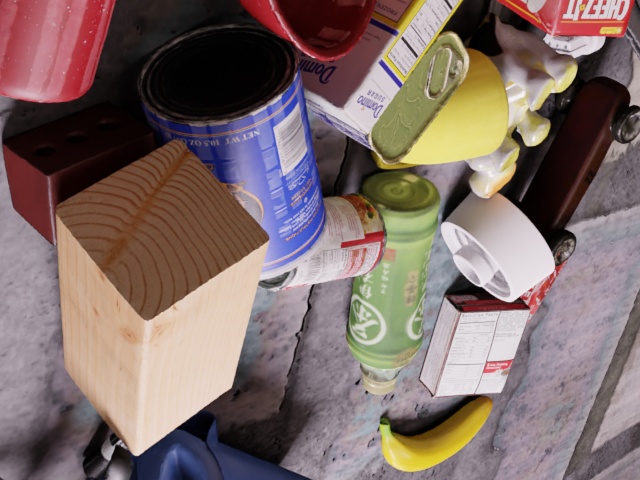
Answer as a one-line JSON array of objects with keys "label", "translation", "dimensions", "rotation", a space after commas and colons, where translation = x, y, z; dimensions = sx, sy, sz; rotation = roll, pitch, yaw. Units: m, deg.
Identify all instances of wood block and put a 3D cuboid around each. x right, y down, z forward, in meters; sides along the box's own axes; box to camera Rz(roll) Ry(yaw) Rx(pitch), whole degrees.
[{"label": "wood block", "translation": [-0.106, 0.045, 0.681], "dimensions": [0.090, 0.090, 0.206], "rotation": [-33, 160, -27]}]

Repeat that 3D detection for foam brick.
[{"label": "foam brick", "translation": [-0.146, -0.042, 0.655], "dimensions": [0.078, 0.053, 0.051], "rotation": [-29, 137, -34]}]

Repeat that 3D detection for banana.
[{"label": "banana", "translation": [0.129, 0.220, 1.192], "dimensions": [0.197, 0.037, 0.070], "rotation": [-3, 121, -48]}]

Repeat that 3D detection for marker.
[{"label": "marker", "translation": [-0.140, 0.142, 0.802], "dimensions": [0.121, 0.020, 0.020], "rotation": [-44, 150, 25]}]

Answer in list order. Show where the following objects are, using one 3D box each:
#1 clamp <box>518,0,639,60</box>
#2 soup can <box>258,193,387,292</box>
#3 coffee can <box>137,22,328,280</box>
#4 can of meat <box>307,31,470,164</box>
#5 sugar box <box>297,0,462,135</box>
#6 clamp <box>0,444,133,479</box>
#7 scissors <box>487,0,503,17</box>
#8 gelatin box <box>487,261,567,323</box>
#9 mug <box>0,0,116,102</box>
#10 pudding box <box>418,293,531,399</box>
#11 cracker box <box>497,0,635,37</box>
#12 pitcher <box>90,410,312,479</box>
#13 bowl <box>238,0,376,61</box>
[{"label": "clamp", "translation": [0.223, -0.227, 0.921], "dimensions": [0.164, 0.036, 0.210], "rotation": [-11, 118, -7]}, {"label": "soup can", "translation": [-0.006, 0.001, 0.838], "dimensions": [0.102, 0.069, 0.068], "rotation": [-9, 124, -45]}, {"label": "coffee can", "translation": [-0.054, -0.057, 0.707], "dimensions": [0.102, 0.103, 0.140], "rotation": [-37, 140, -24]}, {"label": "can of meat", "translation": [0.045, -0.119, 0.787], "dimensions": [0.102, 0.084, 0.057], "rotation": [-53, 144, -4]}, {"label": "sugar box", "translation": [0.044, -0.168, 0.740], "dimensions": [0.176, 0.093, 0.048], "rotation": [-56, 144, 1]}, {"label": "clamp", "translation": [-0.168, 0.217, 0.756], "dimensions": [0.039, 0.120, 0.171], "rotation": [-71, 144, -61]}, {"label": "scissors", "translation": [0.173, -0.259, 0.881], "dimensions": [0.096, 0.016, 0.202], "rotation": [-30, 137, -30]}, {"label": "gelatin box", "translation": [0.228, 0.042, 1.171], "dimensions": [0.073, 0.030, 0.089], "rotation": [26, 96, -54]}, {"label": "mug", "translation": [-0.161, -0.127, 0.552], "dimensions": [0.117, 0.093, 0.082], "rotation": [12, 117, -20]}, {"label": "pudding box", "translation": [0.162, 0.110, 1.121], "dimensions": [0.089, 0.039, 0.113], "rotation": [1, 117, -24]}, {"label": "cracker box", "translation": [0.165, -0.268, 0.732], "dimensions": [0.072, 0.164, 0.214], "rotation": [-4, 123, -23]}, {"label": "pitcher", "translation": [-0.081, 0.249, 0.898], "dimensions": [0.149, 0.145, 0.242], "rotation": [-30, 151, 15]}, {"label": "bowl", "translation": [-0.019, -0.191, 0.653], "dimensions": [0.161, 0.055, 0.162], "rotation": [-12, 104, -60]}]
